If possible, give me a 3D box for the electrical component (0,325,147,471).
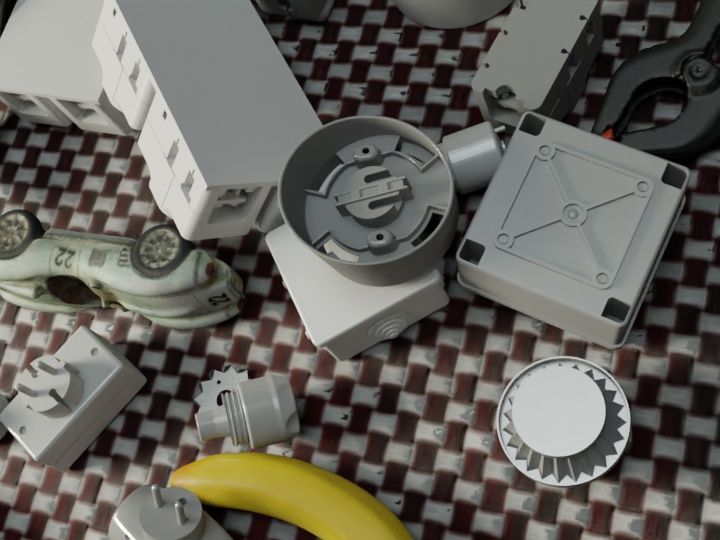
[{"bbox_3d":[-0.197,0.079,0.704,0.047,0.075,0.083,39,83,27],"label":"electrical component"}]

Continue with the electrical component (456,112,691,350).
[{"bbox_3d":[0.127,-0.024,0.648,0.109,0.056,0.108,23,77,16],"label":"electrical component"}]

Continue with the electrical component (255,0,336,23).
[{"bbox_3d":[-0.044,-0.238,0.800,0.059,0.053,0.095,15,73,22],"label":"electrical component"}]

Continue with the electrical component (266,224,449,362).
[{"bbox_3d":[0.000,0.000,0.690,0.100,0.048,0.099,-29,63,4],"label":"electrical component"}]

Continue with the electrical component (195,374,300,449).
[{"bbox_3d":[-0.071,0.091,0.671,0.062,0.043,0.043,-13,63,-10],"label":"electrical component"}]

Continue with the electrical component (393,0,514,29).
[{"bbox_3d":[0.064,-0.233,0.760,0.108,0.060,0.108,-6,66,15],"label":"electrical component"}]

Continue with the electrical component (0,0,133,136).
[{"bbox_3d":[-0.199,-0.201,0.830,0.105,0.060,0.186,10,72,21],"label":"electrical component"}]

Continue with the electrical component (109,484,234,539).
[{"bbox_3d":[-0.111,0.157,0.645,0.077,0.079,0.043,29,51,25],"label":"electrical component"}]

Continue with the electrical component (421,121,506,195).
[{"bbox_3d":[0.062,-0.068,0.704,0.078,0.040,0.040,-19,64,9],"label":"electrical component"}]

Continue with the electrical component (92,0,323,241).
[{"bbox_3d":[-0.100,-0.108,0.729,0.105,0.060,0.186,-8,56,-35],"label":"electrical component"}]

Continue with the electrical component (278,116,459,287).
[{"bbox_3d":[0.009,-0.040,0.638,0.099,0.064,0.099,-6,66,15],"label":"electrical component"}]

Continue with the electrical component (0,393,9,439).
[{"bbox_3d":[-0.269,0.099,0.721,0.040,0.078,0.040,-2,83,16],"label":"electrical component"}]

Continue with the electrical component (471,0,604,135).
[{"bbox_3d":[0.118,-0.134,0.705,0.050,0.055,0.089,24,77,25],"label":"electrical component"}]
